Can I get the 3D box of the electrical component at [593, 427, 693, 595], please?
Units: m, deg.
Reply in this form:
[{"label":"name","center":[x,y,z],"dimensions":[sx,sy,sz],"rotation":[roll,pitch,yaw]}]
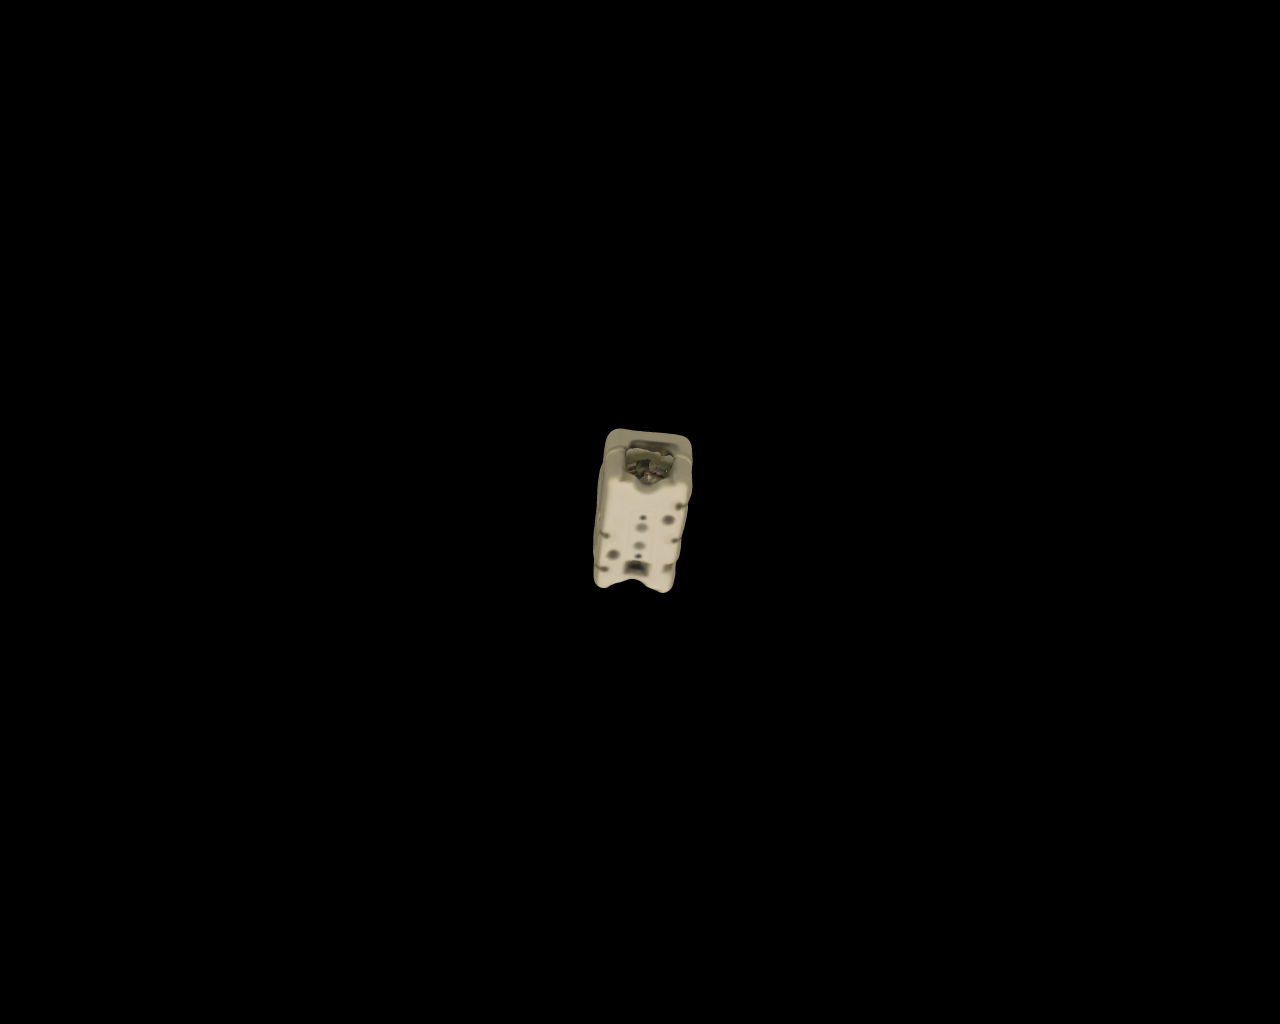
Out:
[{"label":"electrical component","center":[0.001,-0.003,0.650],"dimensions":[0.050,0.089,0.056],"rotation":[5,40,-4]}]
